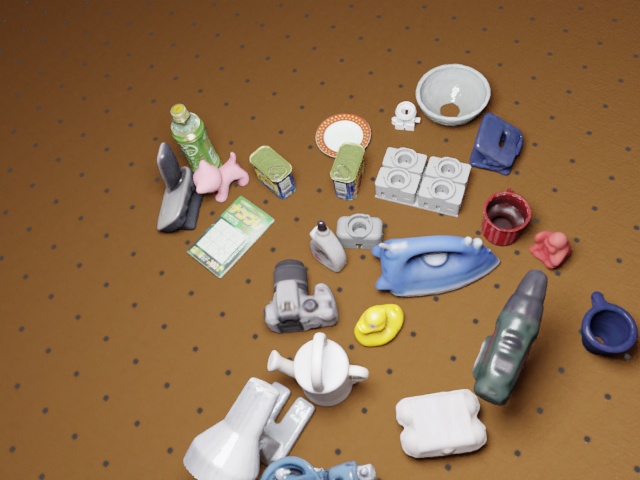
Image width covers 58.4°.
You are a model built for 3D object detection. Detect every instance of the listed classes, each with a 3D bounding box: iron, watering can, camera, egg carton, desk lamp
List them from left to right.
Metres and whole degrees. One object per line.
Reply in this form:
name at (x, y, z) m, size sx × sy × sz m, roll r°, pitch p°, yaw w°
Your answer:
desk lamp at (-0.117, 0.327, 0.976) m, size 0.117 × 0.214 × 0.203 m, roll 27°, pitch 69°, yaw 19°
camera at (-0.042, 0.105, 1.144) m, size 0.143 × 0.101 × 0.137 m, roll -7°, pitch 62°, yaw 4°
watering can at (-0.004, 0.230, 1.022) m, size 0.173 × 0.194 × 0.101 m, roll -16°, pitch 62°, yaw -1°
iron at (0.232, 0.028, 1.125) m, size 0.258 × 0.141 × 0.118 m, roll -7°, pitch 62°, yaw 4°
egg carton at (0.214, 0.327, 1.016) m, size 0.150 × 0.069 × 0.107 m, roll -10°, pitch 62°, yaw 2°

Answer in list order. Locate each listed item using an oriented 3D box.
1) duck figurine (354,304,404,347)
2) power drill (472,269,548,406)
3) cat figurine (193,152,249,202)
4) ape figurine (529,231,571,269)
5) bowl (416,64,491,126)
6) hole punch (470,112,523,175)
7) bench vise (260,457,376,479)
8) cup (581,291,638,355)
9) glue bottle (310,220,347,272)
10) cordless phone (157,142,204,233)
duck figurine at (0.113, 0.155, 1.107) m, size 0.104 × 0.086 × 0.077 m, roll -30°, pitch 63°, yaw -8°
power drill at (0.325, 0.183, 0.997) m, size 0.075 × 0.209 × 0.230 m, roll 21°, pitch 68°, yaw 17°
cat figurine at (-0.231, -0.146, 1.286) m, size 0.128 × 0.118 × 0.067 m, roll -43°, pitch 66°, yaw -14°
ape figurine at (0.462, 0.012, 1.133) m, size 0.076 × 0.092 × 0.078 m, roll 0°, pitch 63°, yaw 7°
bowl at (0.307, -0.324, 1.333) m, size 0.167 × 0.075 × 0.167 m, roll -3°, pitch 63°, yaw 6°
hole punch at (0.391, -0.213, 1.257) m, size 0.101 × 0.091 × 0.109 m, roll 17°, pitch 67°, yaw 15°
bench vise at (-0.021, 0.392, 0.927) m, size 0.207 × 0.220 × 0.121 m, roll -32°, pitch 64°, yaw -9°
cup at (0.512, 0.161, 1.048) m, size 0.091 × 0.095 × 0.117 m, roll -10°, pitch 62°, yaw 2°
glue bottle at (0.011, 0.004, 1.148) m, size 0.078 × 0.173 × 0.037 m, roll 31°, pitch 71°, yaw 21°
cordless phone at (-0.328, -0.112, 1.243) m, size 0.094 × 0.185 × 0.147 m, roll -1°, pitch 63°, yaw 7°
